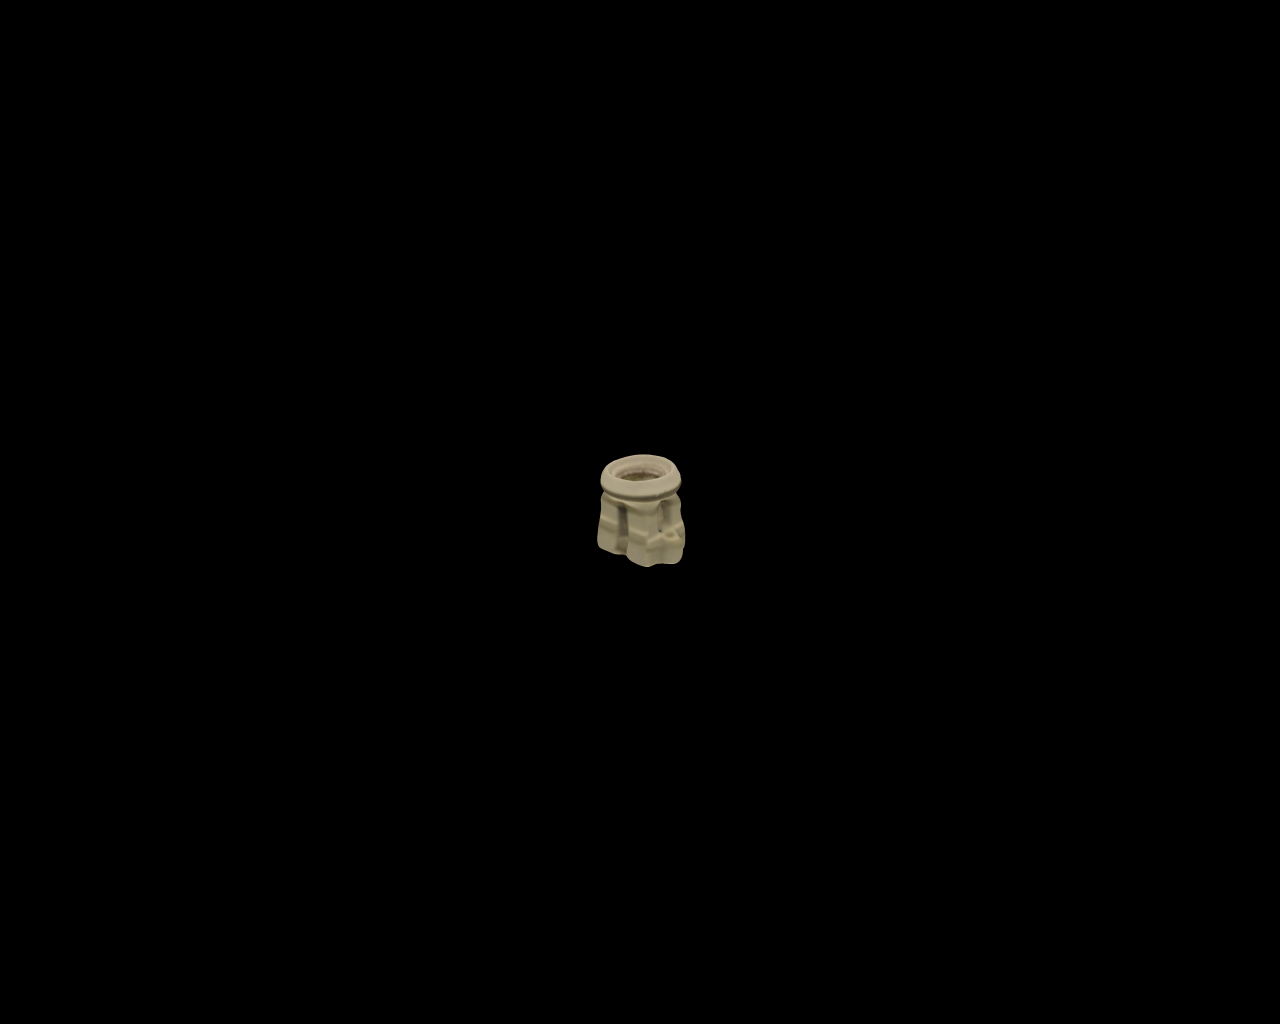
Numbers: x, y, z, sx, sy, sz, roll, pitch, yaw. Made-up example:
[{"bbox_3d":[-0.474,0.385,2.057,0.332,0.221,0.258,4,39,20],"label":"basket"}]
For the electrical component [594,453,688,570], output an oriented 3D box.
[{"bbox_3d":[0.001,-0.003,0.650,0.066,0.055,0.048,20,32,36],"label":"electrical component"}]
